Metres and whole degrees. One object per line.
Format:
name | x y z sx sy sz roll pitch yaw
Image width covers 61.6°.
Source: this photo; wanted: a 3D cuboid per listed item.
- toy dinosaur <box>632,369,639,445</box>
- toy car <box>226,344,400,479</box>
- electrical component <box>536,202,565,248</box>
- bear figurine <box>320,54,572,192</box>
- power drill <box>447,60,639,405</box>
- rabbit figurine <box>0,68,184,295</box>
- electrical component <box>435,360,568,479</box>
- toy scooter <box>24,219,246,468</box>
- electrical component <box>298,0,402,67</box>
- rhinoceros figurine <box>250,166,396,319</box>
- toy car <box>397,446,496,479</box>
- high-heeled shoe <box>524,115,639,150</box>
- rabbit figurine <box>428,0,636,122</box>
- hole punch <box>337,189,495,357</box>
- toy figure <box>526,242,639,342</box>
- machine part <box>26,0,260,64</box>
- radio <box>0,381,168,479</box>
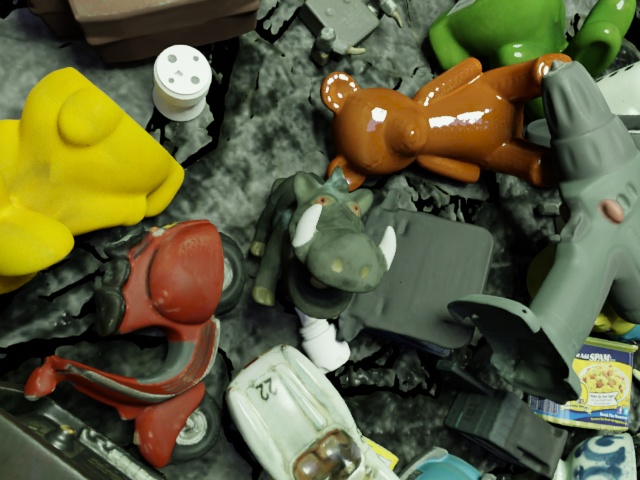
toy dinosaur | 0.363 0.298 0.513 0.192 0.131 0.404 21 79 -2
toy car | 0.009 0.170 0.390 0.073 0.056 0.201 -36 88 -17
electrical component | 0.276 -0.016 0.578 0.094 0.021 0.063 -1 81 -18
bear figurine | 0.107 -0.102 0.480 0.196 0.132 0.120 -9 106 -26
power drill | 0.191 0.004 0.420 0.207 0.086 0.231 -46 110 -28
rabbit figurine | -0.189 -0.023 0.369 0.173 0.162 0.121 -43 109 -2
electrical component | 0.150 0.157 0.480 0.119 0.075 0.048 35 72 -15
toy scooter | -0.127 0.065 0.382 0.135 0.075 0.184 16 72 -38
electrical component | 0.028 -0.212 0.513 0.102 0.045 0.078 -38 96 -20
rhinoceros figurine | -0.001 -0.001 0.399 0.073 0.190 0.112 19 103 -16
toy car | 0.125 0.263 0.440 0.109 0.103 0.161 -35 91 -19
high-heeled shoe | 0.329 -0.115 0.516 0.145 0.249 0.086 36 41 -31
rabbit figurine | 0.224 -0.197 0.536 0.170 0.159 0.121 46 59 -23
hole punch | 0.084 0.038 0.481 0.116 0.092 0.142 16 78 13
toy figure | 0.293 0.055 0.543 0.180 0.082 0.089 8 68 -13
machine part | -0.139 -0.255 0.425 0.201 0.087 0.201 -17 86 -10
radio | -0.131 0.179 0.330 0.230 0.131 0.073 35 73 5
